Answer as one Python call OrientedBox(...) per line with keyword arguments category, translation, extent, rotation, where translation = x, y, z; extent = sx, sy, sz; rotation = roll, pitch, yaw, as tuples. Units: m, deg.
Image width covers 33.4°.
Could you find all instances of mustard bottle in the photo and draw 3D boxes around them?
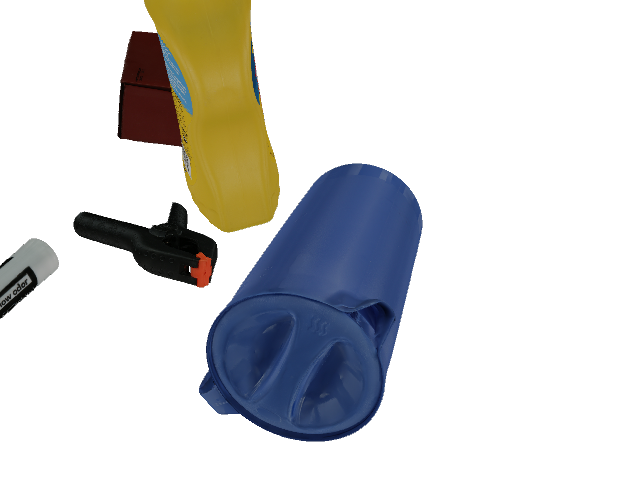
OrientedBox(category="mustard bottle", translation=(-0.063, -0.101, 0.614), extent=(0.058, 0.096, 0.191), rotation=(-14, -42, -6))

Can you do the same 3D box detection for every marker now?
OrientedBox(category="marker", translation=(-0.161, 0.041, 0.465), extent=(0.020, 0.020, 0.121), rotation=(0, 35, 39))

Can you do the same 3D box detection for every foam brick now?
OrientedBox(category="foam brick", translation=(-0.125, -0.118, 0.819), extent=(0.053, 0.051, 0.078), rotation=(7, 40, -6))

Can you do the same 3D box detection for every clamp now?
OrientedBox(category="clamp", translation=(-0.145, 0.000, 1.029), extent=(0.120, 0.039, 0.172), rotation=(-20, 34, -40))

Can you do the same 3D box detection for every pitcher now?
OrientedBox(category="pitcher", translation=(0.001, 0.040, 0.861), extent=(0.149, 0.145, 0.242), rotation=(11, 32, 10))
